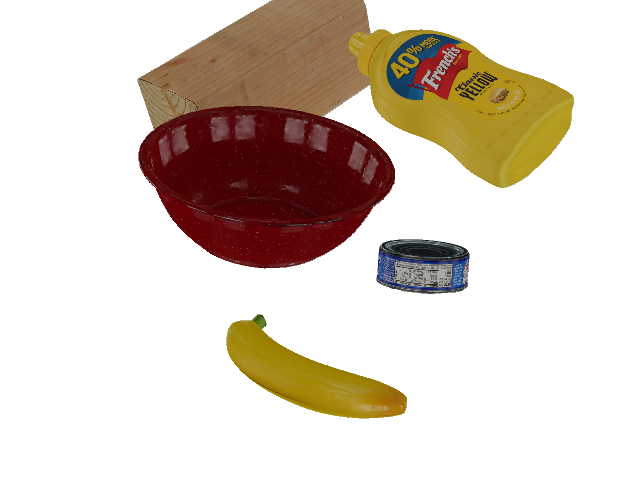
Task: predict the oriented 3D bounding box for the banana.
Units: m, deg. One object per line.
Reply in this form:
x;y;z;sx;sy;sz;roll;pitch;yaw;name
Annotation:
-0.019;0.099;0.851;0.069;0.037;0.198;-24;32;-31;banana

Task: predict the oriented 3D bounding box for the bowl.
-0.035;-0.029;0.683;0.162;0.055;0.162;5;30;-3;bowl

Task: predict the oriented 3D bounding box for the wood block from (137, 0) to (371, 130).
-0.053;-0.150;0.995;0.205;0.091;0.090;-37;43;-27;wood block

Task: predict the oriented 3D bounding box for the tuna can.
0.096;0.023;0.995;0.086;0.034;0.086;3;11;-1;tuna can

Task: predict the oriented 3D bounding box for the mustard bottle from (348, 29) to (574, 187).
0.098;-0.120;0.854;0.192;0.058;0.096;34;63;29;mustard bottle
